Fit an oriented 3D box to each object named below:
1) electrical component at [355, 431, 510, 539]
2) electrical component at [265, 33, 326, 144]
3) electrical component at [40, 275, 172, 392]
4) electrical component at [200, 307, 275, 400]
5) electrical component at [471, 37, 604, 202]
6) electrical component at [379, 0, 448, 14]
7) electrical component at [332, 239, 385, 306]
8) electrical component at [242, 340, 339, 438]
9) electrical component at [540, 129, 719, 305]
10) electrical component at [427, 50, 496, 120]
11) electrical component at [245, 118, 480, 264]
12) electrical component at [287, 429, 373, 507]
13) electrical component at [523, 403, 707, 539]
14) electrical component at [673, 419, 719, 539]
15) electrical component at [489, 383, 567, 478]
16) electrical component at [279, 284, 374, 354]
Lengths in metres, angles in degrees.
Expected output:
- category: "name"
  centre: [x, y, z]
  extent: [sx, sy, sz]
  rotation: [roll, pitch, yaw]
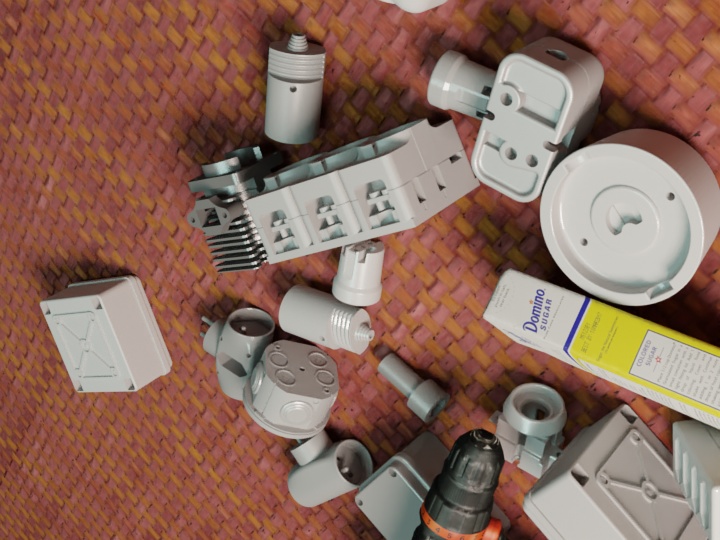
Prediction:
- category: "electrical component"
  centre: [0.060, 0.206, 0.919]
  extent: [0.113, 0.057, 0.078]
  rotation: [48, 134, 8]
- category: "electrical component"
  centre: [-0.050, -0.143, 0.830]
  extent: [0.043, 0.043, 0.081]
  rotation: [25, 126, 27]
- category: "electrical component"
  centre: [-0.261, 0.067, 1.104]
  extent: [0.109, 0.056, 0.108]
  rotation: [-6, 108, 41]
- category: "electrical component"
  centre: [-0.119, 0.070, 0.999]
  extent: [0.079, 0.043, 0.077]
  rotation: [30, 129, 24]
- category: "electrical component"
  centre: [0.118, -0.100, 0.706]
  extent: [0.054, 0.059, 0.095]
  rotation: [31, 129, 22]
- category: "electrical component"
  centre: [0.024, -0.220, 0.722]
  extent: [0.095, 0.054, 0.059]
  rotation: [43, 133, 13]
- category: "electrical component"
  centre: [0.000, 0.000, 0.870]
  extent: [0.040, 0.040, 0.046]
  rotation: [24, 119, 28]
- category: "electrical component"
  centre: [-0.059, 0.104, 0.946]
  extent: [0.080, 0.080, 0.051]
  rotation: [37, 126, 18]
- category: "electrical component"
  centre: [0.178, -0.038, 0.690]
  extent: [0.108, 0.060, 0.108]
  rotation: [18, 123, 31]
- category: "electrical component"
  centre: [0.076, -0.125, 0.742]
  extent: [0.046, 0.040, 0.040]
  rotation: [25, 127, 19]
- category: "electrical component"
  centre: [-0.002, -0.061, 0.803]
  extent: [0.150, 0.089, 0.061]
  rotation: [-13, 104, 42]
- category: "electrical component"
  centre: [-0.038, 0.172, 0.989]
  extent: [0.077, 0.043, 0.079]
  rotation: [-34, 90, 44]
- category: "electrical component"
  centre: [0.186, 0.168, 0.761]
  extent: [0.108, 0.109, 0.056]
  rotation: [49, 131, 7]
- category: "electrical component"
  centre: [0.258, 0.137, 0.717]
  extent: [0.076, 0.083, 0.047]
  rotation: [-8, 113, 1]
- category: "electrical component"
  centre: [0.131, 0.120, 0.824]
  extent: [0.066, 0.048, 0.055]
  rotation: [27, 135, 26]
- category: "electrical component"
  centre: [-0.024, 0.044, 0.909]
  extent: [0.081, 0.043, 0.043]
  rotation: [18, 123, 31]
